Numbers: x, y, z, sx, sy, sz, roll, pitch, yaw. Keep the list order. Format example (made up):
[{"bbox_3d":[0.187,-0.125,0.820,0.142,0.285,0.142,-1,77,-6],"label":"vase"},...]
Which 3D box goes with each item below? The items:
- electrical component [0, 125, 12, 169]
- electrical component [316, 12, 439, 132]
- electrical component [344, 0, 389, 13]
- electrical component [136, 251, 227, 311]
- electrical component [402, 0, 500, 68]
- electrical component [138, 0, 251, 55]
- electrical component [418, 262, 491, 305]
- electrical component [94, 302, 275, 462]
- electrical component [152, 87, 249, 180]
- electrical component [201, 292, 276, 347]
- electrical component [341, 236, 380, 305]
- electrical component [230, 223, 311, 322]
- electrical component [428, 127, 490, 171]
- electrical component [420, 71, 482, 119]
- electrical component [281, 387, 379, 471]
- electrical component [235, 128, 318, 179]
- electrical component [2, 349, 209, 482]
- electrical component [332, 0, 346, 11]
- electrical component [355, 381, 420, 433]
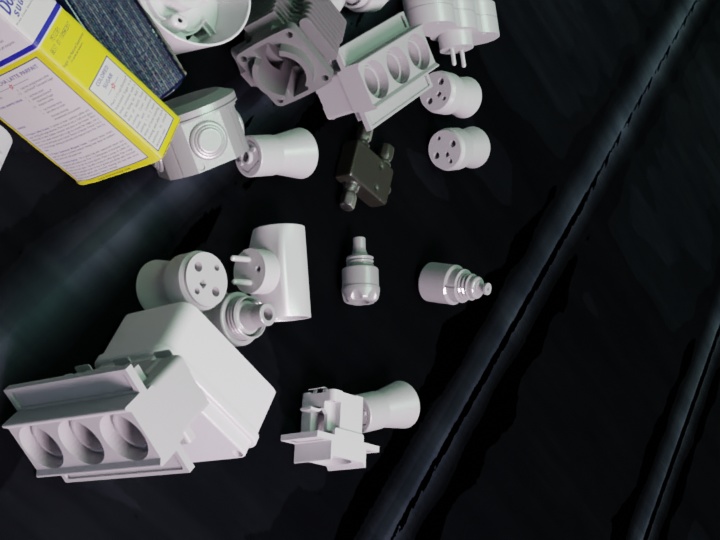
[{"bbox_3d":[-0.253,-0.069,0.674,0.055,0.055,0.047,32,62,-42],"label":"electrical component"},{"bbox_3d":[0.014,-0.187,1.019,0.121,0.063,0.078,-42,114,-47],"label":"electrical component"},{"bbox_3d":[-0.002,-0.269,1.035,0.062,0.043,0.043,-18,96,-50],"label":"electrical component"},{"bbox_3d":[-0.133,0.011,0.801,0.045,0.055,0.045,15,71,-48],"label":"electrical component"},{"bbox_3d":[0.101,-0.253,1.149,0.138,0.052,0.073,-4,85,-51],"label":"electrical component"},{"bbox_3d":[-0.142,-0.216,0.833,0.099,0.064,0.099,14,71,-48],"label":"electrical component"},{"bbox_3d":[0.094,0.015,1.065,0.040,0.078,0.040,-10,103,-49],"label":"electrical component"},{"bbox_3d":[-0.126,0.084,0.775,0.113,0.078,0.057,51,44,-31],"label":"electrical component"},{"bbox_3d":[-0.127,-0.105,0.817,0.080,0.080,0.051,-39,117,-48],"label":"electrical component"},{"bbox_3d":[-0.094,0.038,0.837,0.048,0.062,0.048,15,71,-48],"label":"electrical component"},{"bbox_3d":[0.000,0.000,0.983,0.035,0.035,0.061,15,68,-48],"label":"electrical component"},{"bbox_3d":[-0.077,0.002,0.880,0.079,0.044,0.077,5,78,-50],"label":"electrical component"},{"bbox_3d":[0.104,-0.128,1.132,0.055,0.045,0.045,-12,91,-51],"label":"electrical component"},{"bbox_3d":[0.095,-0.185,1.133,0.055,0.045,0.045,0,82,-50],"label":"electrical component"},{"bbox_3d":[-0.024,0.135,0.917,0.081,0.042,0.063,25,62,-46],"label":"electrical component"},{"bbox_3d":[-0.073,-0.097,0.912,0.065,0.044,0.044,-10,90,-46],"label":"electrical component"},{"bbox_3d":[-0.162,0.093,0.694,0.063,0.121,0.078,-50,120,-47],"label":"electrical component"},{"bbox_3d":[-0.041,-0.242,0.988,0.061,0.035,0.035,-49,119,-41],"label":"electrical component"},{"bbox_3d":[0.017,0.126,0.971,0.065,0.044,0.044,-4,85,-46],"label":"electrical component"}]
